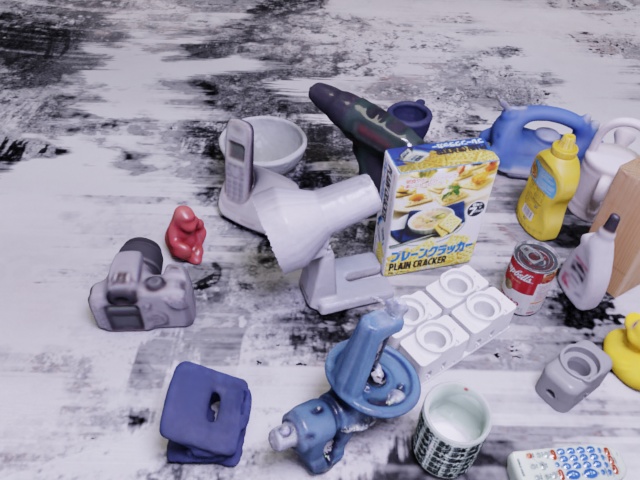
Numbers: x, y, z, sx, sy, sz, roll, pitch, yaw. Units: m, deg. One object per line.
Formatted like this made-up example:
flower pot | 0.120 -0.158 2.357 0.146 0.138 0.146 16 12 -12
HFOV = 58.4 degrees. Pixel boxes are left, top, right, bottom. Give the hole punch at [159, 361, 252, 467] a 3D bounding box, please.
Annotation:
hole punch | -0.137 0.211 0.705 0.101 0.091 0.108 3 44 1

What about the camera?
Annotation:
camera | -0.260 0.054 0.855 0.143 0.101 0.136 -2 44 -4

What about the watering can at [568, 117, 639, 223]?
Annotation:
watering can | 0.517 -0.136 1.018 0.101 0.194 0.173 8 44 6

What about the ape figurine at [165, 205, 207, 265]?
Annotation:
ape figurine | -0.219 -0.016 0.936 0.076 0.092 0.078 27 49 24

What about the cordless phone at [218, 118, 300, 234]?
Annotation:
cordless phone | -0.103 -0.106 0.967 0.147 0.185 0.094 22 47 19

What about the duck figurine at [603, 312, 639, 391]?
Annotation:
duck figurine | 0.450 0.150 0.798 0.077 0.086 0.104 -3 44 -5

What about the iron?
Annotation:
iron | 0.452 -0.204 1.123 0.258 0.141 0.118 5 44 3

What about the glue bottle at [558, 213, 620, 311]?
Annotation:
glue bottle | 0.412 0.026 0.862 0.037 0.173 0.078 -10 45 -13

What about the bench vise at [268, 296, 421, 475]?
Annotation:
bench vise | 0.043 0.173 0.661 0.121 0.220 0.208 28 50 24

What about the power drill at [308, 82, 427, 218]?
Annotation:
power drill | 0.073 -0.150 1.002 0.229 0.208 0.076 26 49 23

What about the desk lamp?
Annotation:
desk lamp | 0.008 0.003 0.839 0.203 0.214 0.117 -12 46 -14

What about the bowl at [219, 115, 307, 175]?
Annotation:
bowl | -0.109 -0.167 1.108 0.167 0.075 0.167 1 44 -1

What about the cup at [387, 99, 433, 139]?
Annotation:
cup | 0.182 -0.228 1.170 0.091 0.095 0.118 21 47 18
